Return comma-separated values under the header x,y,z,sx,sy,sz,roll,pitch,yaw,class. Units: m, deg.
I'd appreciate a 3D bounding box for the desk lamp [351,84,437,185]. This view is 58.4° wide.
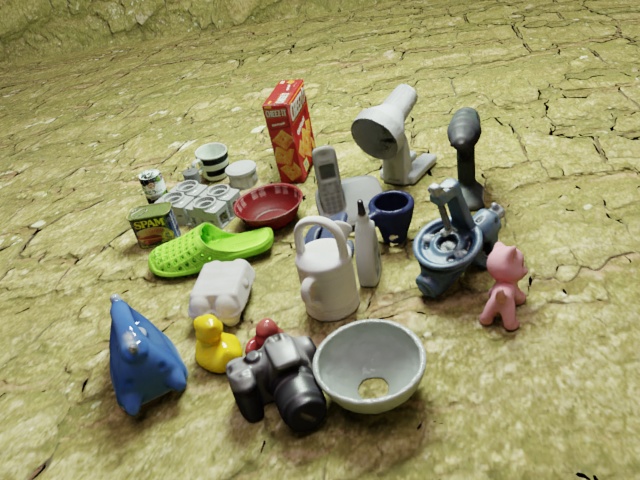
x,y,z,sx,sy,sz,roll,pitch,yaw,class
0.173,-0.236,1.324,0.117,0.214,0.204,16,43,34,desk lamp

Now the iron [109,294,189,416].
x,y,z,sx,sy,sz,roll,pitch,yaw,class
-0.316,0.163,0.958,0.119,0.142,0.257,-25,37,-19,iron

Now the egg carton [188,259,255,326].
x,y,z,sx,sy,sz,roll,pitch,yaw,class
-0.182,0.097,1.077,0.107,0.069,0.150,-4,35,10,egg carton

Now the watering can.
x,y,z,sx,sy,sz,roll,pitch,yaw,class
0.008,0.035,1.003,0.101,0.194,0.173,-6,35,7,watering can

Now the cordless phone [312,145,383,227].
x,y,z,sx,sy,sz,roll,pitch,yaw,class
0.057,-0.121,1.217,0.147,0.185,0.094,-16,35,-6,cordless phone

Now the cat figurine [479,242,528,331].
x,y,z,sx,sy,sz,roll,pitch,yaw,class
0.304,0.064,0.944,0.067,0.118,0.128,6,38,24,cat figurine

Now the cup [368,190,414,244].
x,y,z,sx,sy,sz,roll,pitch,yaw,class
0.137,-0.034,1.151,0.118,0.095,0.091,-31,39,-26,cup

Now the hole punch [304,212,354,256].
x,y,z,sx,sy,sz,roll,pitch,yaw,class
0.010,0.004,1.136,0.101,0.091,0.108,-3,36,13,hole punch

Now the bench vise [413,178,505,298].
x,y,z,sx,sy,sz,roll,pitch,yaw,class
0.238,-0.030,1.007,0.121,0.220,0.208,15,42,33,bench vise

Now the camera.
x,y,z,sx,sy,sz,roll,pitch,yaw,class
-0.057,0.214,0.848,0.143,0.101,0.136,-20,36,-12,camera

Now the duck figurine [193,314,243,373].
x,y,z,sx,sy,sz,roll,pitch,yaw,class
-0.178,0.167,0.963,0.078,0.086,0.104,-32,39,-27,duck figurine

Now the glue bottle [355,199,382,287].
x,y,z,sx,sy,sz,roll,pitch,yaw,class
0.085,-0.001,1.050,0.037,0.173,0.078,1,36,17,glue bottle

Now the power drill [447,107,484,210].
x,y,z,sx,sy,sz,roll,pitch,yaw,class
0.305,-0.172,1.200,0.075,0.209,0.230,0,36,16,power drill

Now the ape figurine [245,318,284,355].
x,y,z,sx,sy,sz,roll,pitch,yaw,class
-0.083,0.166,0.932,0.077,0.092,0.076,13,41,31,ape figurine

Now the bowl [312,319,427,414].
x,y,z,sx,sy,sz,roll,pitch,yaw,class
0.077,0.200,0.854,0.167,0.075,0.167,-7,35,6,bowl
